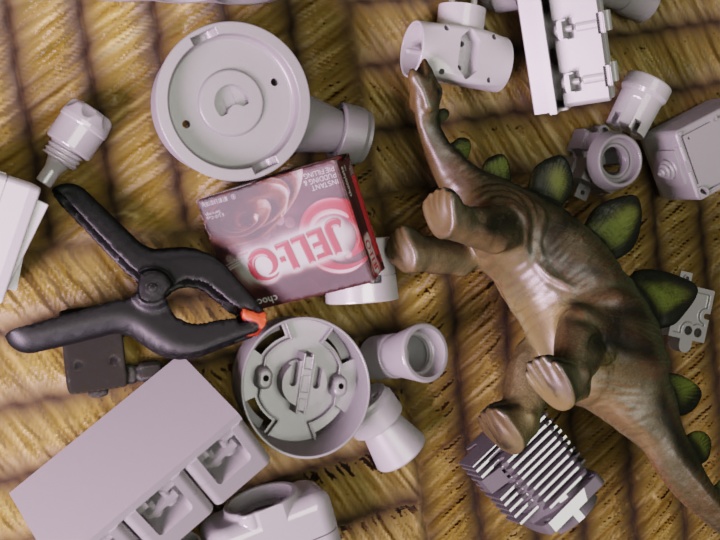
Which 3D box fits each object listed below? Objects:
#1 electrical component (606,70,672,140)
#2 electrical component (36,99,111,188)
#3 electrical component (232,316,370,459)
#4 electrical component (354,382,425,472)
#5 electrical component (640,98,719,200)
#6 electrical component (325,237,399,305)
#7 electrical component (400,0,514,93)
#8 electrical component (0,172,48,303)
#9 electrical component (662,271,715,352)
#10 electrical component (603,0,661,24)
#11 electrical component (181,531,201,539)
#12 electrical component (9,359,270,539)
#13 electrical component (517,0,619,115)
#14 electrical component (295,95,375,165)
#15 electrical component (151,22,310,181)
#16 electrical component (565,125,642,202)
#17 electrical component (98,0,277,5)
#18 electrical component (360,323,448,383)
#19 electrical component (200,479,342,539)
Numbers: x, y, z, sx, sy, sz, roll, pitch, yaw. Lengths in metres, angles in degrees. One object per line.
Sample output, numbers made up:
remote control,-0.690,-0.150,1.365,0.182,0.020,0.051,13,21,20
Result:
electrical component,0.230,-0.136,0.893,0.040,0.040,0.046,27,90,-21
electrical component,-0.199,-0.084,0.735,0.035,0.035,0.061,35,85,-20
electrical component,-0.045,0.083,0.791,0.099,0.064,0.099,-2,95,-21
electrical component,0.017,0.121,0.828,0.045,0.045,0.055,-39,106,-14
electrical component,0.282,-0.099,0.903,0.096,0.061,0.061,-27,103,-17
electrical component,0.000,0.000,0.808,0.055,0.055,0.047,-5,92,-21
electrical component,0.076,-0.182,0.828,0.077,0.043,0.079,6,92,-21
electrical component,-0.249,-0.018,0.706,0.061,0.062,0.096,19,87,-21
electrical component,0.263,0.033,0.909,0.048,0.055,0.066,12,90,-21
electrical component,0.213,-0.228,0.878,0.065,0.044,0.044,18,88,-26
electrical component,-0.142,0.219,0.769,0.078,0.058,0.057,2,96,-20
electrical component,-0.148,0.144,0.737,0.150,0.089,0.061,-40,131,-14
electrical component,0.161,-0.188,0.836,0.063,0.079,0.121,-6,103,21
electrical component,-0.023,-0.104,0.795,0.055,0.045,0.045,11,90,-21
electrical component,-0.095,-0.116,0.758,0.108,0.060,0.108,-2,95,-21
electrical component,0.196,-0.088,0.874,0.048,0.055,0.066,24,85,-21
electrical component,-0.124,-0.225,0.743,0.138,0.052,0.073,-4,95,-21
electrical component,0.030,0.065,0.817,0.044,0.065,0.044,6,79,-35
electrical component,-0.066,0.196,0.797,0.095,0.054,0.059,-18,100,-19
